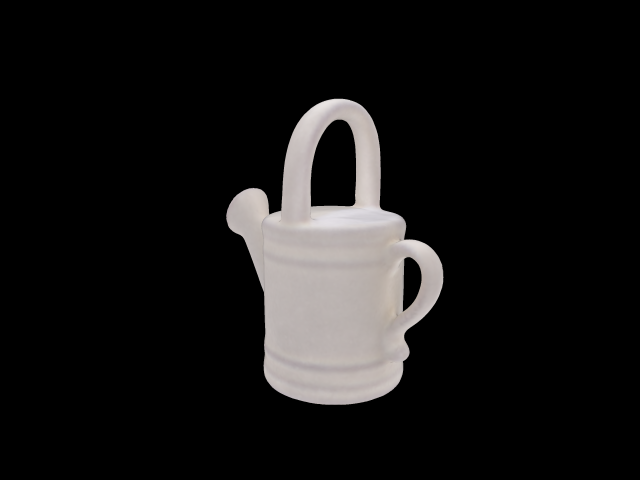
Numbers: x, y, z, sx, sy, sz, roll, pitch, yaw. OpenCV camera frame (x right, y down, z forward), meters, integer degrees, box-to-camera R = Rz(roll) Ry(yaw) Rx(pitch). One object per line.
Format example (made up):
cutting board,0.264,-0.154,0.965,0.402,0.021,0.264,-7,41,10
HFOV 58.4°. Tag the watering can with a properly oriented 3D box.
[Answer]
watering can,0.002,0.002,0.398,0.172,0.194,0.101,4,12,18
